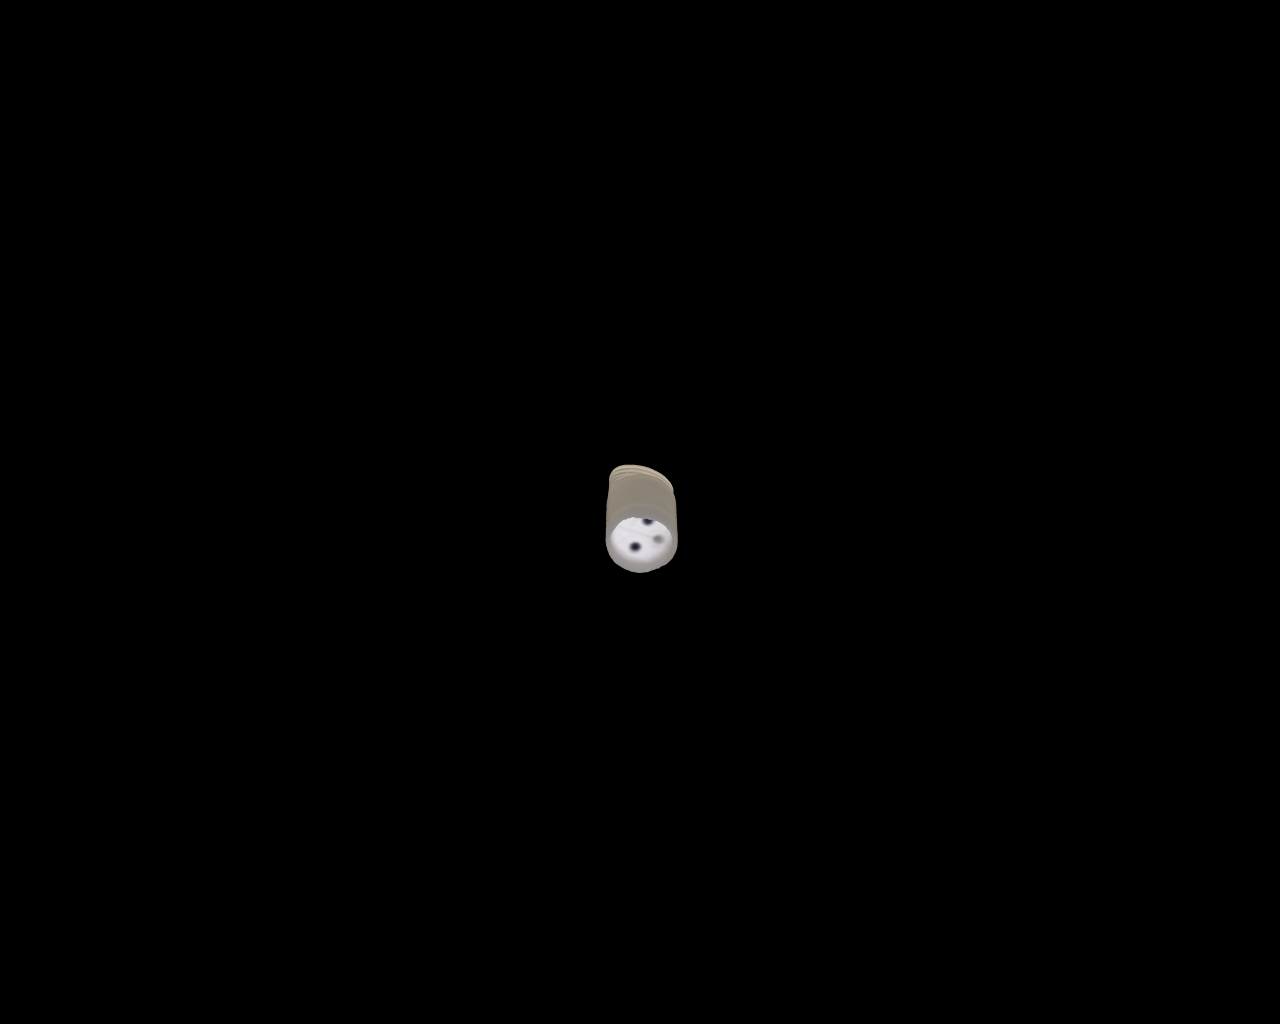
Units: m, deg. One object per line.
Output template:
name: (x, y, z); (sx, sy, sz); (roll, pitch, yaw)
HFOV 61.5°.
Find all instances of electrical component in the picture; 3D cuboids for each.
electrical component: (0.001, -0.003, 0.650); (0.043, 0.043, 0.081); (0, 34, 0)
